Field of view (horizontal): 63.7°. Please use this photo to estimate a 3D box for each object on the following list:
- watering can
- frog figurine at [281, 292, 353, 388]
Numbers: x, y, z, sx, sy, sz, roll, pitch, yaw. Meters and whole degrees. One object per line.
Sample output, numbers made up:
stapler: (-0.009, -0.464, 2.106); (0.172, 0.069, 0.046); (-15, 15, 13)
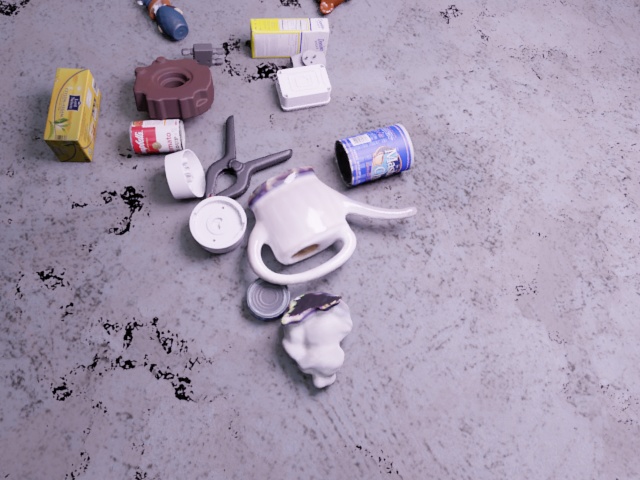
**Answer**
watering can: (0.003, -0.052, 1.030); (0.350, 0.102, 0.227); (-27, 74, -15)
frog figurine: (0.000, 0.183, 0.958); (0.138, 0.123, 0.157); (-26, 110, -23)
